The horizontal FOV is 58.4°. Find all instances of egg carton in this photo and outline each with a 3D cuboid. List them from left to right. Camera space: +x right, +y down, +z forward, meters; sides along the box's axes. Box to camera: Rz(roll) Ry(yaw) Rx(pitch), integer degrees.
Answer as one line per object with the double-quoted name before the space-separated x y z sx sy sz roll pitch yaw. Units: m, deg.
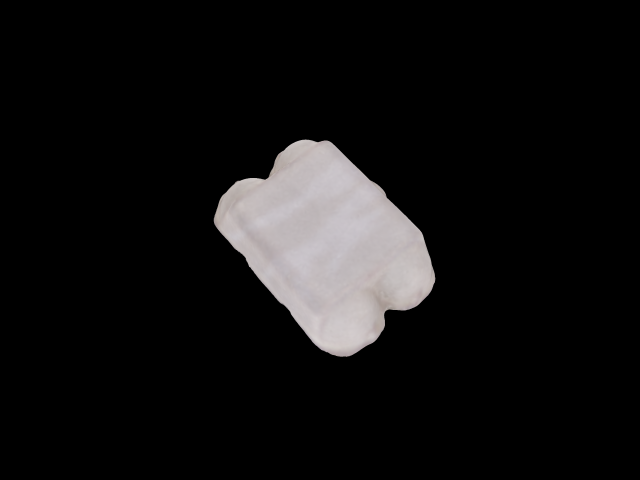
"egg carton" 0.004 0.001 0.400 0.107 0.069 0.150 -38 70 -16
